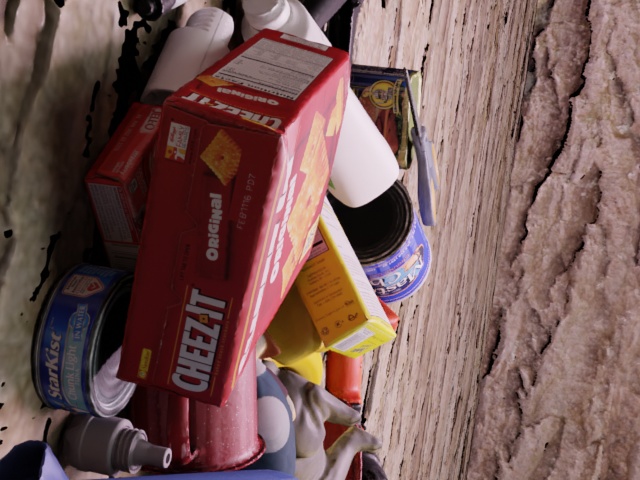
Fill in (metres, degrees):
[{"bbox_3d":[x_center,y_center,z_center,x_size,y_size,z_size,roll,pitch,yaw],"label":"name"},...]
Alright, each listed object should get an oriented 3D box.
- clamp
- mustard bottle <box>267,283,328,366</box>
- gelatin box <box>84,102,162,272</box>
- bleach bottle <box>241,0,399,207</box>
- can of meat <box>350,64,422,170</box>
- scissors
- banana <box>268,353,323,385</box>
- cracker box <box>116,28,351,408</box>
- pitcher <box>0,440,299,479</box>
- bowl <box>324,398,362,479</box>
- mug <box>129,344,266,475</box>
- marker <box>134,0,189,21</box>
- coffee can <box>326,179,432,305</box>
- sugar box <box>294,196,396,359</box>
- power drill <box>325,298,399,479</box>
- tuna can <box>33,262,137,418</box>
[{"bbox_3d":[0.017,-0.227,0.958,0.164,0.036,0.210,53,49,-71],"label":"clamp"},{"bbox_3d":[-0.015,0.051,0.914,0.096,0.058,0.191,59,13,8],"label":"mustard bottle"},{"bbox_3d":[-0.105,-0.027,0.642,0.073,0.030,0.089,-67,159,-43],"label":"gelatin box"},{"bbox_3d":[-0.008,-0.122,0.851,0.068,0.103,0.250,-37,149,0],"label":"bleach bottle"},{"bbox_3d":[0.052,-0.122,1.052,0.057,0.084,0.102,-51,146,-61],"label":"can of meat"},{"bbox_3d":[0.096,-0.079,1.023,0.201,0.016,0.096,53,36,-68],"label":"scissors"},{"bbox_3d":[-0.026,0.116,0.986,0.197,0.037,0.069,68,33,-61],"label":"banana"},{"bbox_3d":[-0.043,-0.024,0.642,0.213,0.072,0.164,-63,167,-67],"label":"cracker box"},{"bbox_3d":[-0.084,0.193,0.548,0.149,0.145,0.242,-51,154,14],"label":"pitcher"},{"bbox_3d":[-0.015,0.222,0.976,0.162,0.055,0.162,-170,-90,-73],"label":"bowl"},{"bbox_3d":[-0.082,0.099,0.674,0.117,0.093,0.081,-70,161,-78],"label":"mug"},{"bbox_3d":[-0.083,-0.160,0.669,0.121,0.020,0.020,-54,149,-59],"label":"marker"},{"bbox_3d":[0.055,-0.001,1.091,0.140,0.103,0.103,56,45,-67],"label":"coffee can"},{"bbox_3d":[-0.006,0.001,0.816,0.176,0.048,0.093,62,7,18],"label":"sugar box"},{"bbox_3d":[0.033,0.152,1.041,0.185,0.057,0.188,-140,-125,-65],"label":"power drill"},{"bbox_3d":[-0.127,0.057,0.608,0.086,0.034,0.086,10,90,-77],"label":"tuna can"}]
